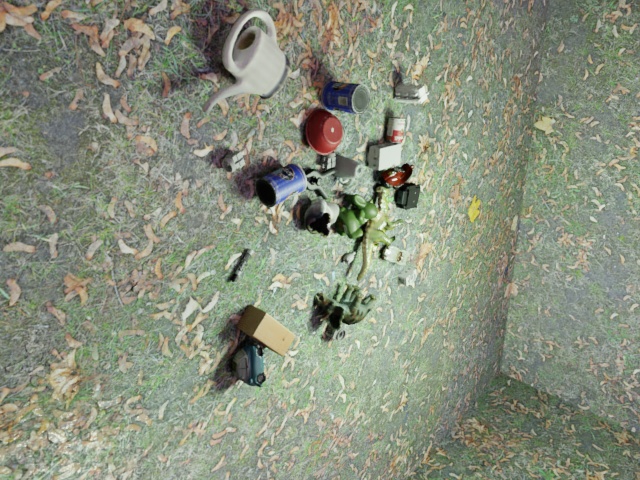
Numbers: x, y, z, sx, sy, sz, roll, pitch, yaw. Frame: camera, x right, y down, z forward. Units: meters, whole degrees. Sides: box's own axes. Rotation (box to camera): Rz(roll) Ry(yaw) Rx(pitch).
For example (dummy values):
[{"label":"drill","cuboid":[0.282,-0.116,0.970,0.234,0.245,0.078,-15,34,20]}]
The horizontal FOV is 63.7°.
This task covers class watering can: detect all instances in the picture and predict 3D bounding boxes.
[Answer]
[{"label":"watering can","cuboid":[-0.201,-0.474,1.459,0.222,0.104,0.350,32,77,-51]}]

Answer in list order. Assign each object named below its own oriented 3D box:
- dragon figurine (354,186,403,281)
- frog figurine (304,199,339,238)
[{"label":"dragon figurine","cuboid":[0.201,-0.054,2.139,0.239,0.122,0.416,43,68,-30]},{"label":"frog figurine","cuboid":[0.006,-0.095,1.885,0.163,0.122,0.135,-81,152,-55]}]
